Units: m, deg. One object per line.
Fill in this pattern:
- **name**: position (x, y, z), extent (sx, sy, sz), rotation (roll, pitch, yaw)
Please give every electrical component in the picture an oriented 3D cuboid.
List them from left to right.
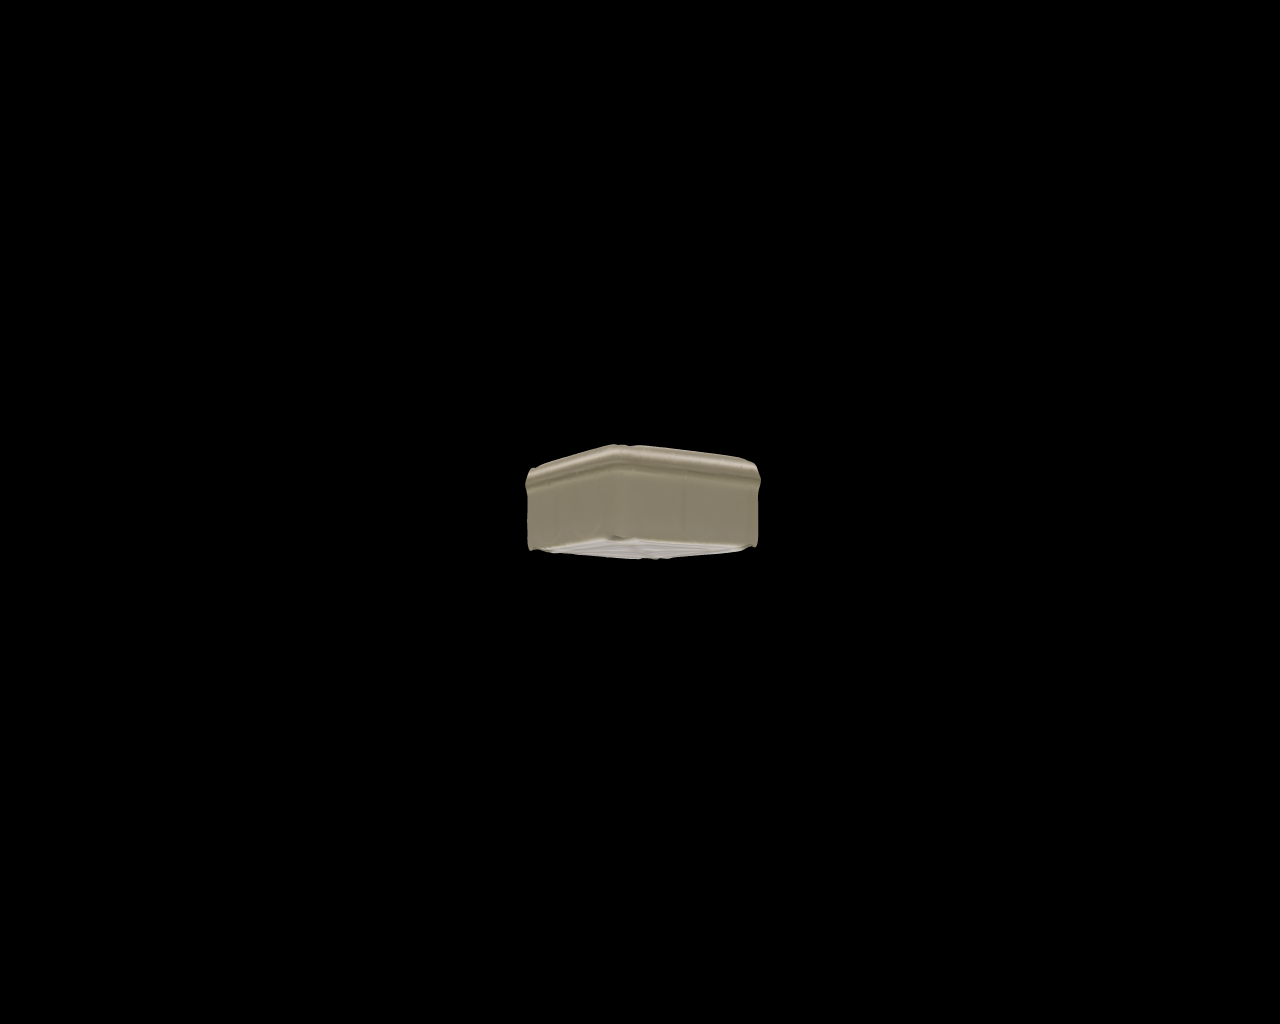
- **electrical component**: position (0.001, -0.003, 0.650), extent (0.109, 0.056, 0.108), rotation (5, -9, -36)
